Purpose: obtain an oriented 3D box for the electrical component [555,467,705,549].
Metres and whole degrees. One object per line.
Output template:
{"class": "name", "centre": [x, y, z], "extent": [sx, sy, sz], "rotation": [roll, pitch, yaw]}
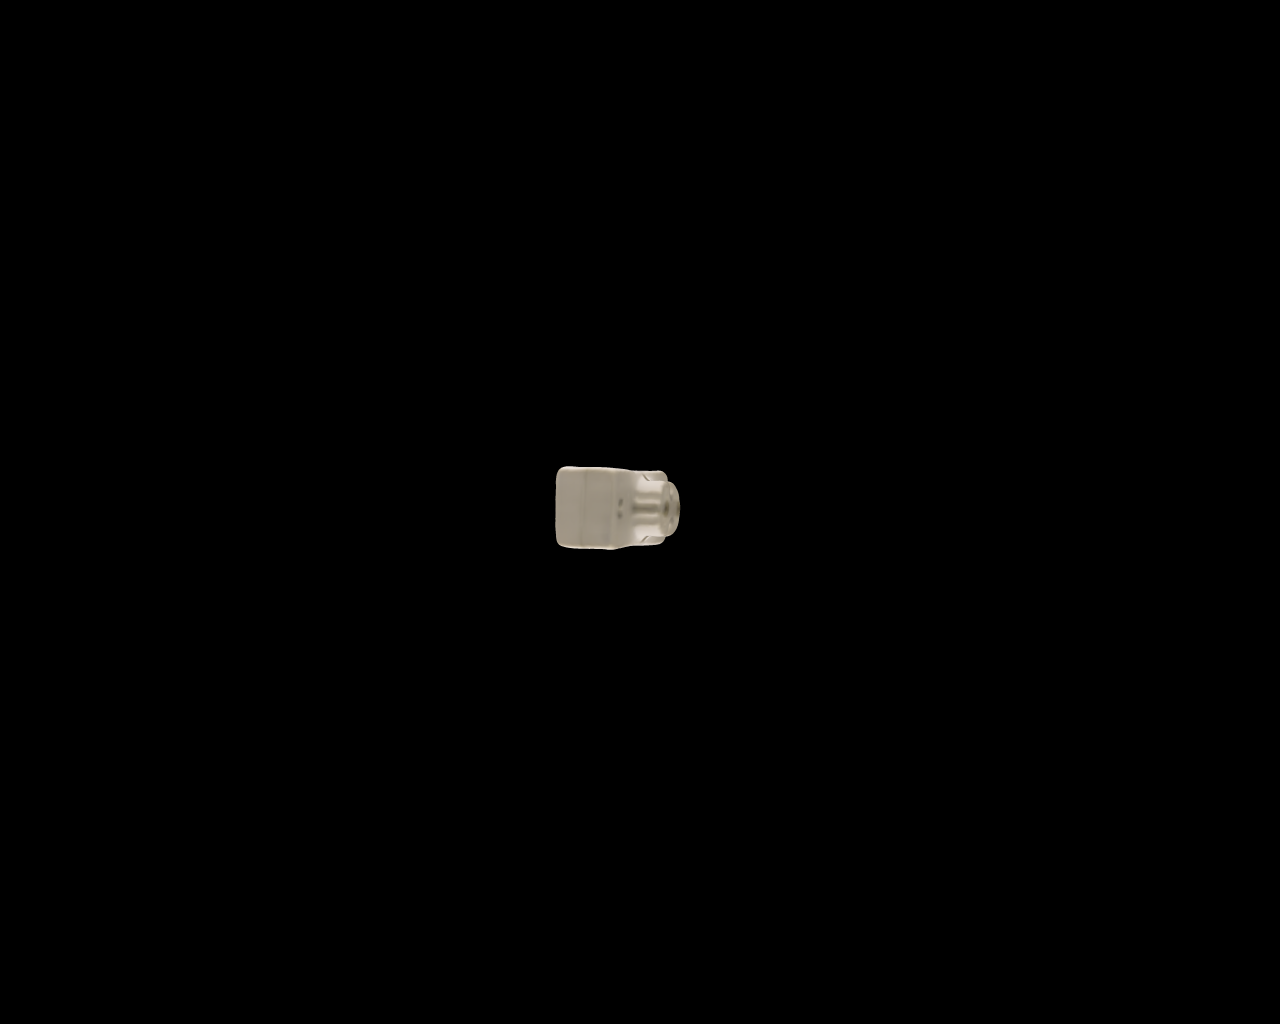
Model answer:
{"class": "electrical component", "centre": [0.001, -0.003, 0.650], "extent": [0.076, 0.047, 0.083], "rotation": [0, 0, 24]}
